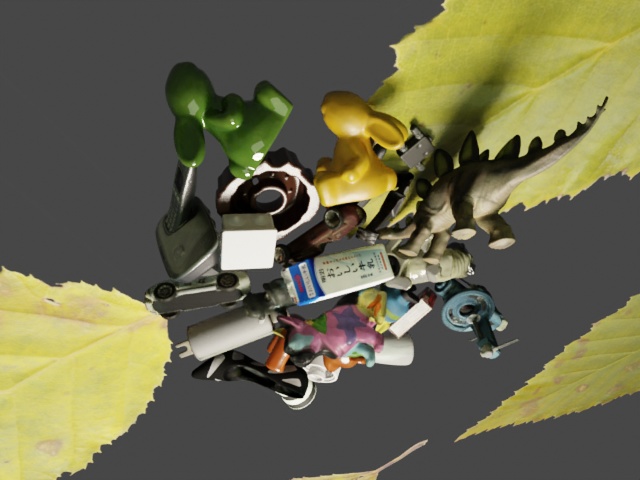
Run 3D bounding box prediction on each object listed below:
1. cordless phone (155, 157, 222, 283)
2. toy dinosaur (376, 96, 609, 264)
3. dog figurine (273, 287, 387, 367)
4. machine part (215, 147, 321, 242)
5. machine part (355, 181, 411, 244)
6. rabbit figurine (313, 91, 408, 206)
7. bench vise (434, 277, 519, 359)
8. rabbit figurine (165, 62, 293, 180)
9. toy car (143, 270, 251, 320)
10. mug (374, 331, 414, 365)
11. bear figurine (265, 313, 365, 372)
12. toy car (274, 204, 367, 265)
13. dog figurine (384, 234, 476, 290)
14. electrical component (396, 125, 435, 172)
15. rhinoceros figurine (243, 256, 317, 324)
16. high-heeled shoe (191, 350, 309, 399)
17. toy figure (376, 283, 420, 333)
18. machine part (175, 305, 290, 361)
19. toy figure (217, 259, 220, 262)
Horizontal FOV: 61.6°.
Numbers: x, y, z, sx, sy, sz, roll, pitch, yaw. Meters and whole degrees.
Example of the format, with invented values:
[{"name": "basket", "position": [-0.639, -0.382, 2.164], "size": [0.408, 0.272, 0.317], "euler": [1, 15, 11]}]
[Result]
[{"name": "cordless phone", "position": [-0.201, -0.039, 0.848], "size": [0.089, 0.147, 0.184], "euler": [-5, 134, -28]}, {"name": "toy dinosaur", "position": [0.263, -0.084, 0.917], "size": [0.105, 0.198, 0.472], "euler": [20, 154, -34]}, {"name": "dog figurine", "position": [0.019, 0.168, 1.079], "size": [0.219, 0.191, 0.108], "euler": [12, 149, -7]}, {"name": "machine part", "position": [-0.090, -0.077, 0.919], "size": [0.179, 0.056, 0.179], "euler": [-10, 134, -10]}, {"name": "machine part", "position": [0.114, -0.045, 0.954], "size": [0.139, 0.039, 0.084], "euler": [-47, 175, -34]}, {"name": "rabbit figurine", "position": [0.056, -0.152, 0.852], "size": [0.163, 0.122, 0.173], "euler": [-6, 108, 19]}, {"name": "bench vise", "position": [0.357, 0.185, 1.213], "size": [0.129, 0.241, 0.223], "euler": [-35, 118, 17]}, {"name": "rabbit figurine", "position": [-0.149, -0.173, 0.770], "size": [0.170, 0.121, 0.159], "euler": [31, 90, -12]}, {"name": "toy car", "position": [-0.234, 0.102, 1.032], "size": [0.202, 0.056, 0.073], "euler": [-9, 140, -11]}, {"name": "mug", "position": [0.161, 0.267, 1.324], "size": [0.107, 0.081, 0.109], "euler": [3, 167, -17]}, {"name": "bear figurine", "position": [-0.005, 0.243, 1.174], "size": [0.196, 0.120, 0.132], "euler": [28, 100, -12]}, {"name": "toy car", "position": [-0.002, -0.003, 0.977], "size": [0.202, 0.053, 0.089], "euler": [-34, 168, 31]}, {"name": "dog figurine", "position": [0.223, 0.057, 1.141], "size": [0.172, 0.121, 0.190], "euler": [-8, 164, 34]}, {"name": "electrical component", "position": [0.174, -0.162, 0.961], "size": [0.063, 0.021, 0.094], "euler": [-38, 132, 15]}, {"name": "rhinoceros figurine", "position": [-0.063, 0.100, 1.060], "size": [0.190, 0.073, 0.112], "euler": [-18, 156, -33]}, {"name": "high-heeled shoe", "position": [-0.153, 0.316, 1.194], "size": [0.249, 0.145, 0.086], "euler": [-13, 133, -11]}, {"name": "toy figure", "position": [0.133, 0.154, 1.197], "size": [0.089, 0.082, 0.180], "euler": [40, 120, -13]}, {"name": "machine part", "position": [-0.182, 0.184, 1.110], "size": [0.243, 0.079, 0.079], "euler": [-21, 135, -1]}, {"name": "toy figure", "position": [-0.186, 0.019, 0.970], "size": [0.154, 0.064, 0.057], "euler": [-12, 96, -16]}]
